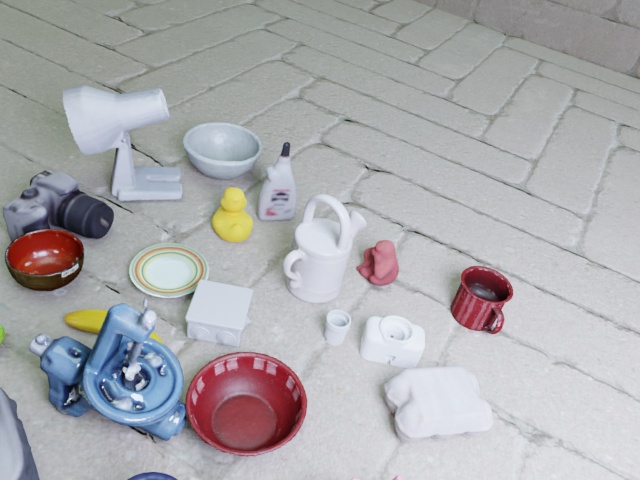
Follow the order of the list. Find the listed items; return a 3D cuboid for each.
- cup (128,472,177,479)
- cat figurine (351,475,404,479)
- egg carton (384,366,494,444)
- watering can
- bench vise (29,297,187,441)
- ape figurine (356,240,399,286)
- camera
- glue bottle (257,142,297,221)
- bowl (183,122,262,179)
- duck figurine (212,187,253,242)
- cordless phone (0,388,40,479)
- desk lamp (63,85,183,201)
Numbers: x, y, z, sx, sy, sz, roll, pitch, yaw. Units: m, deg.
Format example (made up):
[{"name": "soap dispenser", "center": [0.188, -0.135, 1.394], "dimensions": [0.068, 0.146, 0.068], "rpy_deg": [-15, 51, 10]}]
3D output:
[{"name": "cup", "center": [-0.173, 0.314, 0.627], "dimensions": [0.118, 0.095, 0.091], "rpy_deg": [-7, 43, -23]}, {"name": "cat figurine", "center": [0.046, 0.314, 0.670], "dimensions": [0.128, 0.118, 0.067], "rpy_deg": [-14, 46, -29]}, {"name": "egg carton", "center": [0.171, 0.239, 0.832], "dimensions": [0.150, 0.069, 0.107], "rpy_deg": [-1, 41, -16]}, {"name": "watering can", "center": [0.007, 0.002, 0.970], "dimensions": [0.100, 0.194, 0.173], "rpy_deg": [22, 40, 12]}, {"name": "bench vise", "center": [-0.263, 0.153, 0.696], "dimensions": [0.207, 0.220, 0.121], "rpy_deg": [7, 40, -7]}, {"name": "ape figurine", "center": [0.111, 0.036, 1.039], "dimensions": [0.076, 0.092, 0.078], "rpy_deg": [13, 39, 0]}, {"name": "camera", "center": [-0.439, -0.051, 0.984], "dimensions": [0.136, 0.101, 0.143], "rpy_deg": [21, 40, 9]}, {"name": "glue bottle", "center": [-0.076, -0.113, 1.101], "dimensions": [0.078, 0.173, 0.037], "rpy_deg": [-6, 43, -22]}, {"name": "bowl", "center": [-0.208, -0.179, 1.221], "dimensions": [0.167, 0.075, 0.167], "rpy_deg": [8, 40, -6]}, {"name": "duck figurine", "center": [-0.162, -0.055, 1.077], "dimensions": [0.078, 0.086, 0.104], "rpy_deg": [-3, 42, -18]}, {"name": "cordless phone", "center": [-0.376, 0.208, 0.627], "dimensions": [0.094, 0.185, 0.147], "rpy_deg": [-21, 50, -34]}, {"name": "desk lamp", "center": [-0.363, -0.187, 1.078], "dimensions": [0.204, 0.213, 0.117], "rpy_deg": [-3, 42, -18]}]
